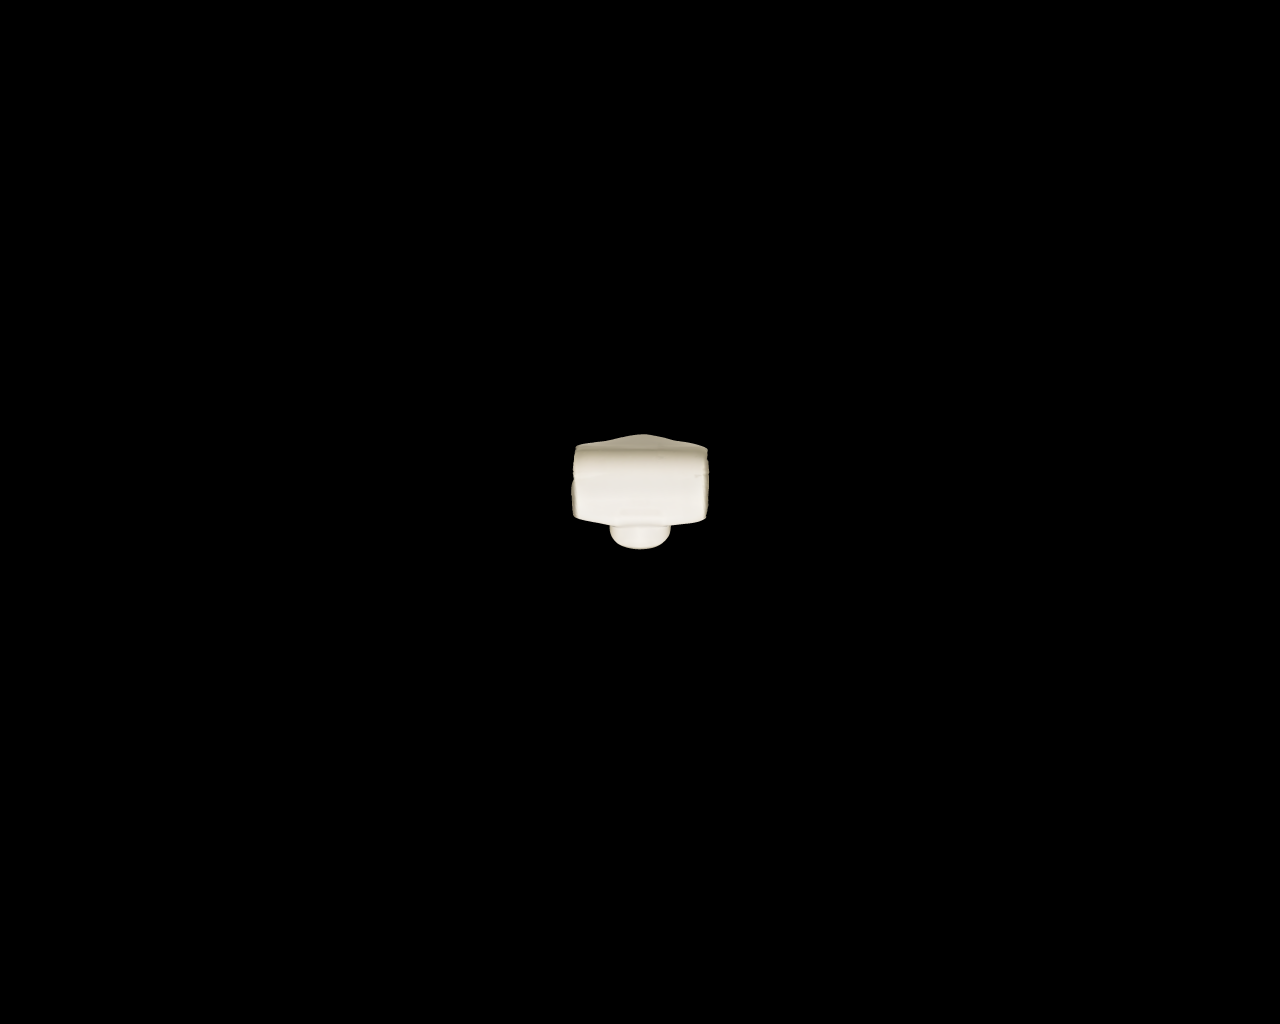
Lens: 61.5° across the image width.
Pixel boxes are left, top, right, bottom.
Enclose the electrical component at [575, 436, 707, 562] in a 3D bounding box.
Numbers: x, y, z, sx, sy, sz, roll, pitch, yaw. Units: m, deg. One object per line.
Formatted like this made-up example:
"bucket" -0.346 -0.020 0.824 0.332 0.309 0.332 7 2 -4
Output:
"electrical component" 0.001 -0.003 0.650 0.077 0.079 0.043 0 32 0
